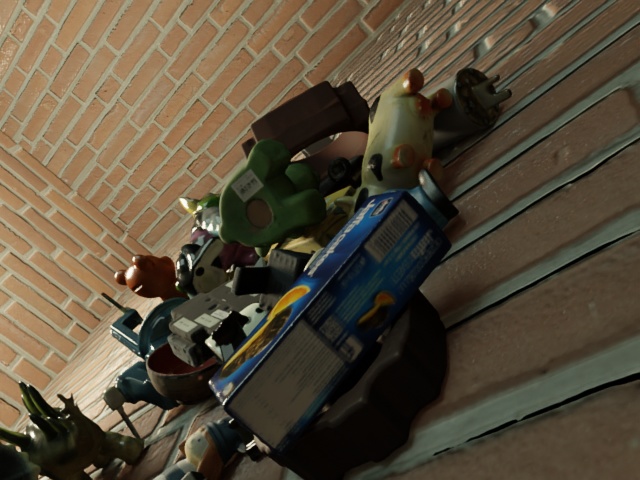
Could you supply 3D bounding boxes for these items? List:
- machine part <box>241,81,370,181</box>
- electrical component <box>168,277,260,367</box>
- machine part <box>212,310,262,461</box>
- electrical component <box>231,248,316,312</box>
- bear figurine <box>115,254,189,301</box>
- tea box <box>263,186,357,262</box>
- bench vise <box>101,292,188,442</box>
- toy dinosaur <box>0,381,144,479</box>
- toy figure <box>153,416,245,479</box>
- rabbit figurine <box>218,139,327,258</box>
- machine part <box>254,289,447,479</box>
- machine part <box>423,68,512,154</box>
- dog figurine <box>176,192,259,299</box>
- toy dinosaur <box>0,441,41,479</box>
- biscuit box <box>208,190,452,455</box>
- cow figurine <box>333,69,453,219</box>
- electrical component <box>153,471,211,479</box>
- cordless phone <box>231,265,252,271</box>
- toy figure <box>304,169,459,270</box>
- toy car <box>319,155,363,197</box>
[{"bbox_3d":[-0.007,-0.143,0.844,0.201,0.087,0.200,-28,-21,8],"label":"machine part"},{"bbox_3d":[-0.131,0.110,0.713,0.134,0.058,0.115,-32,28,-33],"label":"electrical component"},{"bbox_3d":[-0.069,0.138,0.531,0.084,0.039,0.139,-44,56,29],"label":"machine part"},{"bbox_3d":[-0.036,0.047,0.594,0.048,0.119,0.074,17,95,39],"label":"electrical component"},{"bbox_3d":[-0.260,0.081,0.986,0.120,0.195,0.132,-39,16,38],"label":"bear figurine"},{"bbox_3d":[-0.002,-0.002,0.748,0.098,0.068,0.170,-54,16,-24],"label":"tea box"},{"bbox_3d":[-0.274,0.172,0.869,0.241,0.128,0.223,20,55,39],"label":"bench vise"},{"bbox_3d":[-0.363,0.287,0.756,0.471,0.198,0.105,-34,23,45],"label":"toy dinosaur"},{"bbox_3d":[-0.129,0.236,0.531,0.154,0.064,0.057,-53,-27,-15],"label":"toy figure"},{"bbox_3d":[-0.053,-0.046,0.717,0.159,0.121,0.170,-47,-3,26],"label":"rabbit figurine"},{"bbox_3d":[0.025,0.108,0.439,0.179,0.056,0.179,-42,16,15],"label":"machine part"},{"bbox_3d":[0.147,-0.155,0.712,0.243,0.079,0.079,-19,32,57],"label":"machine part"},{"bbox_3d":[-0.196,-0.003,0.932,0.191,0.108,0.219,-45,39,-14],"label":"dog figurine"},{"bbox_3d":[-0.438,0.391,0.711,0.192,0.404,0.131,-13,50,-12],"label":"toy dinosaur"},{"bbox_3d":[0.009,0.053,0.402,0.202,0.059,0.063,-48,16,-14],"label":"biscuit box"},{"bbox_3d":[0.081,-0.086,0.634,0.127,0.085,0.195,-16,60,59],"label":"cow figurine"},{"bbox_3d":[-0.118,0.238,0.473,0.063,0.021,0.094,-49,52,-6],"label":"electrical component"},{"bbox_3d":[-0.098,0.021,0.964,0.146,0.088,0.184,-46,27,6],"label":"cordless phone"},{"bbox_3d":[0.057,0.012,0.542,0.180,0.082,0.089,-40,16,14],"label":"toy figure"},{"bbox_3d":[0.007,-0.063,0.858,0.202,0.089,0.053,-36,64,29],"label":"toy car"}]
